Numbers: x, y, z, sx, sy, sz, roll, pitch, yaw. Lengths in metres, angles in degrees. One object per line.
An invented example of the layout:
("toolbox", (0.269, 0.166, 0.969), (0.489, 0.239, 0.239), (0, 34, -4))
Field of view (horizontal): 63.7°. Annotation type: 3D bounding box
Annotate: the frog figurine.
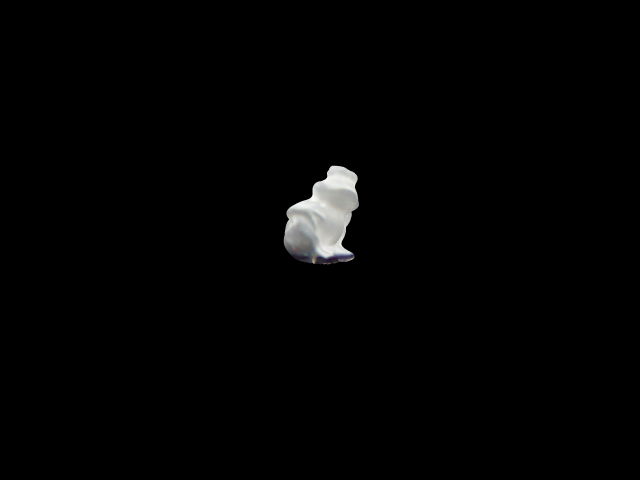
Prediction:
("frog figurine", (0.003, -0.043, 0.850), (0.137, 0.160, 0.122), (1, -1, -43))
